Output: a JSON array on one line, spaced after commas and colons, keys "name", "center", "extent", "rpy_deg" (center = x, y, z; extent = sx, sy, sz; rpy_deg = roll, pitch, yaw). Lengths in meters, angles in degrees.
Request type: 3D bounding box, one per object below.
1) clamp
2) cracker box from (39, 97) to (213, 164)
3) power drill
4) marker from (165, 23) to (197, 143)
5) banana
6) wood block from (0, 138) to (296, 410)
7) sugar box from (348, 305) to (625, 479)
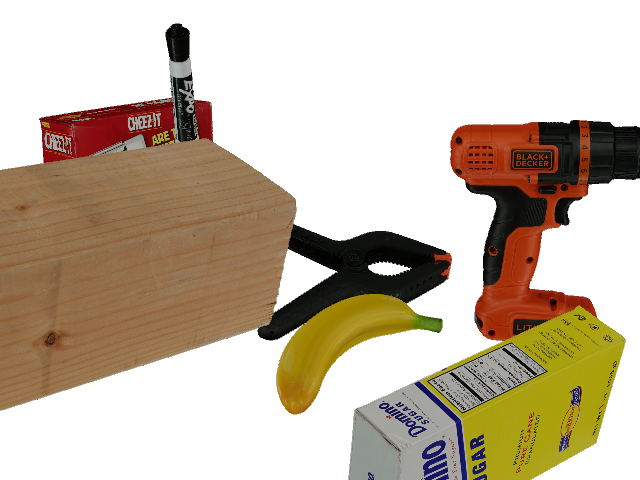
[{"name": "clamp", "center": [0.028, 0.037, 1.071], "extent": [0.210, 0.164, 0.036], "rpy_deg": [3, -44, -1]}, {"name": "cracker box", "center": [-0.186, -0.026, 1.063], "extent": [0.163, 0.214, 0.072], "rpy_deg": [-16, 22, -42]}, {"name": "power drill", "center": [0.200, -0.008, 0.891], "extent": [0.184, 0.188, 0.057], "rpy_deg": [2, 18, 10]}, {"name": "marker", "center": [-0.111, -0.120, 0.858], "extent": [0.020, 0.121, 0.020], "rpy_deg": [0, 43, -1]}, {"name": "banana", "center": [0.018, 0.078, 0.832], "extent": [0.070, 0.037, 0.197], "rpy_deg": [16, 26, 35]}, {"name": "wood block", "center": [-0.123, 0.013, 0.580], "extent": [0.205, 0.091, 0.090], "rpy_deg": [-15, 38, -43]}, {"name": "sugar box", "center": [0.098, 0.111, 0.629], "extent": [0.175, 0.093, 0.048], "rpy_deg": [-22, 42, -31]}]
